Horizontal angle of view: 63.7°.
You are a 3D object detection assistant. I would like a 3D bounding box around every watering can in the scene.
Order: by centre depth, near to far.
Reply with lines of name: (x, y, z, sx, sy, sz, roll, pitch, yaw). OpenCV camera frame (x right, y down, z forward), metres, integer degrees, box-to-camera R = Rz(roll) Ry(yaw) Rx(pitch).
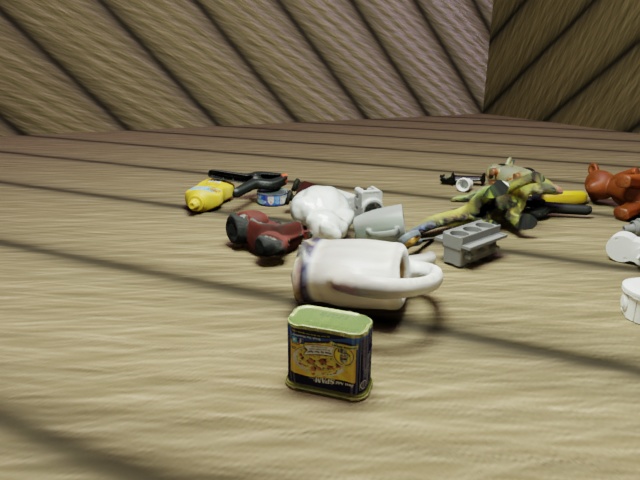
watering can: (0.084, 0.049, 0.828, 0.224, 0.104, 0.349, 3, 5, 15)

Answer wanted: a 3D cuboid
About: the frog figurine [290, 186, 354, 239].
frog figurine: (0.003, -0.055, 1.086, 0.137, 0.122, 0.160, 19, 6, -4)

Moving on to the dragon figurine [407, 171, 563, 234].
dragon figurine: (0.380, -0.081, 1.215, 0.410, 0.121, 0.244, -12, 7, 2)
